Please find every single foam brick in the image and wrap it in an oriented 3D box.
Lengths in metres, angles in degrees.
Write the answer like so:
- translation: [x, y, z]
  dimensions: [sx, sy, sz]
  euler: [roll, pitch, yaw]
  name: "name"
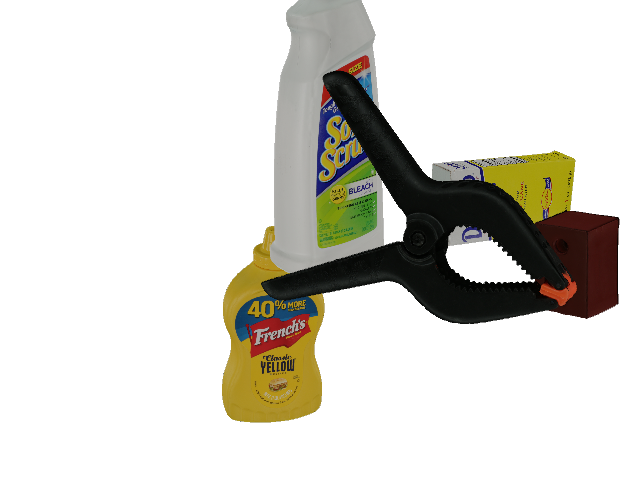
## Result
- translation: [0.214, 0.019, 0.892]
  dimensions: [0.053, 0.078, 0.051]
  euler: [11, 22, 43]
  name: "foam brick"

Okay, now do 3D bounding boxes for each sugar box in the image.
- translation: [0.215, -0.050, 1.258]
  dimensions: [0.176, 0.093, 0.048]
  euler: [-9, 21, -26]
  name: "sugar box"

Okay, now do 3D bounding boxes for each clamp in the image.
- translation: [0.067, -0.014, 0.697]
  dimensions: [0.210, 0.165, 0.036]
  euler: [16, 16, 22]
  name: "clamp"

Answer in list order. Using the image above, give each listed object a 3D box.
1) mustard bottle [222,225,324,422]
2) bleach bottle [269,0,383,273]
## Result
- translation: [-0.044, 0.078, 1.015]
  dimensions: [0.096, 0.192, 0.058]
  euler: [-3, 22, -12]
  name: "mustard bottle"
- translation: [0.002, -0.102, 0.891]
  dimensions: [0.102, 0.251, 0.068]
  euler: [-18, 26, -32]
  name: "bleach bottle"
